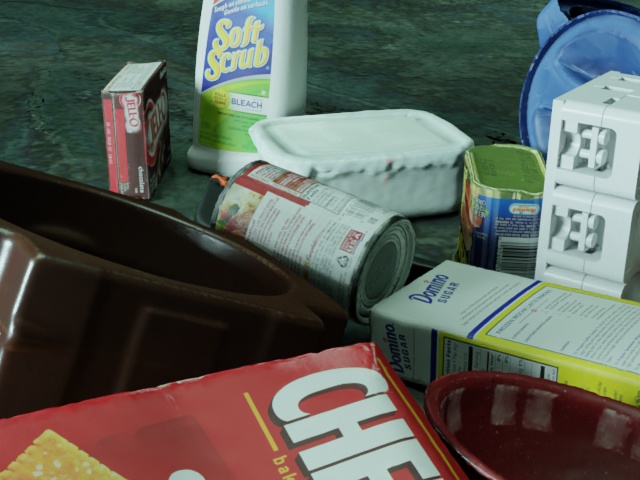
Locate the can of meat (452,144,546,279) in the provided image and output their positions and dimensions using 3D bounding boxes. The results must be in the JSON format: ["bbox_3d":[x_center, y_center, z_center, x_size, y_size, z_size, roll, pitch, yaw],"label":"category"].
[{"bbox_3d":[0.121,-0.010,0.706,0.057,0.084,0.102,3,23,2],"label":"can of meat"}]

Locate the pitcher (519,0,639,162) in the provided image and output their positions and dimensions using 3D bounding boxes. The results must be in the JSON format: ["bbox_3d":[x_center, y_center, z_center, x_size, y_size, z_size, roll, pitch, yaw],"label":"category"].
[{"bbox_3d":[0.268,-0.100,0.782,0.242,0.149,0.145,-3,12,-38],"label":"pitcher"}]

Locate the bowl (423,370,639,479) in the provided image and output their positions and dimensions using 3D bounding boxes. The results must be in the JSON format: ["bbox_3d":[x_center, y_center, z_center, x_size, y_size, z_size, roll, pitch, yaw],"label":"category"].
[{"bbox_3d":[0.110,0.110,0.422,0.162,0.055,0.162,16,12,-4],"label":"bowl"}]

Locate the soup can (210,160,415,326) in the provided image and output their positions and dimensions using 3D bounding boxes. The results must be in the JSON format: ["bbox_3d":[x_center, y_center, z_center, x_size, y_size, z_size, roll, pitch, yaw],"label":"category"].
[{"bbox_3d":[-0.004,0.001,0.623,0.102,0.068,0.068,23,30,27],"label":"soup can"}]

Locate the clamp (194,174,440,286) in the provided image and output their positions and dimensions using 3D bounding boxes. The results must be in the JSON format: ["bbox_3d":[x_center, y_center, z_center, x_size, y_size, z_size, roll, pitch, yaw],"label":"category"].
[{"bbox_3d":[-0.034,0.008,0.715,0.164,0.036,0.210,-14,31,-33],"label":"clamp"}]

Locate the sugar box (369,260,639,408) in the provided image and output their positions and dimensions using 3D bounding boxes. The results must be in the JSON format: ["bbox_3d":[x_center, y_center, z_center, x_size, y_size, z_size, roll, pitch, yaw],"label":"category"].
[{"bbox_3d":[0.124,0.060,0.583,0.176,0.048,0.093,11,23,35],"label":"sugar box"}]

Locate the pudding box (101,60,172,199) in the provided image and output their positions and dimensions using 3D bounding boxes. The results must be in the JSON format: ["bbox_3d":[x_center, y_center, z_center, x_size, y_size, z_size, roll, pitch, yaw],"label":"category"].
[{"bbox_3d":[-0.150,-0.093,0.882,0.039,0.090,0.113,0,22,-1],"label":"pudding box"}]

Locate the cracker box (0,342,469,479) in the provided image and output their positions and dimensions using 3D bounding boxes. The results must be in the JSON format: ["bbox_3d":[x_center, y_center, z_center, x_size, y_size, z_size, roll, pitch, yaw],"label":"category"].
[{"bbox_3d":[-0.043,0.125,0.335,0.213,0.072,0.164,-10,43,-25],"label":"cracker box"}]

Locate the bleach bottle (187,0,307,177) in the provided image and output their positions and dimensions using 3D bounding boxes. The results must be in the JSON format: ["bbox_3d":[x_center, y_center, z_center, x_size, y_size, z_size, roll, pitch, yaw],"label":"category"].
[{"bbox_3d":[-0.060,-0.178,0.881,0.103,0.251,0.068,12,25,23],"label":"bleach bottle"}]
